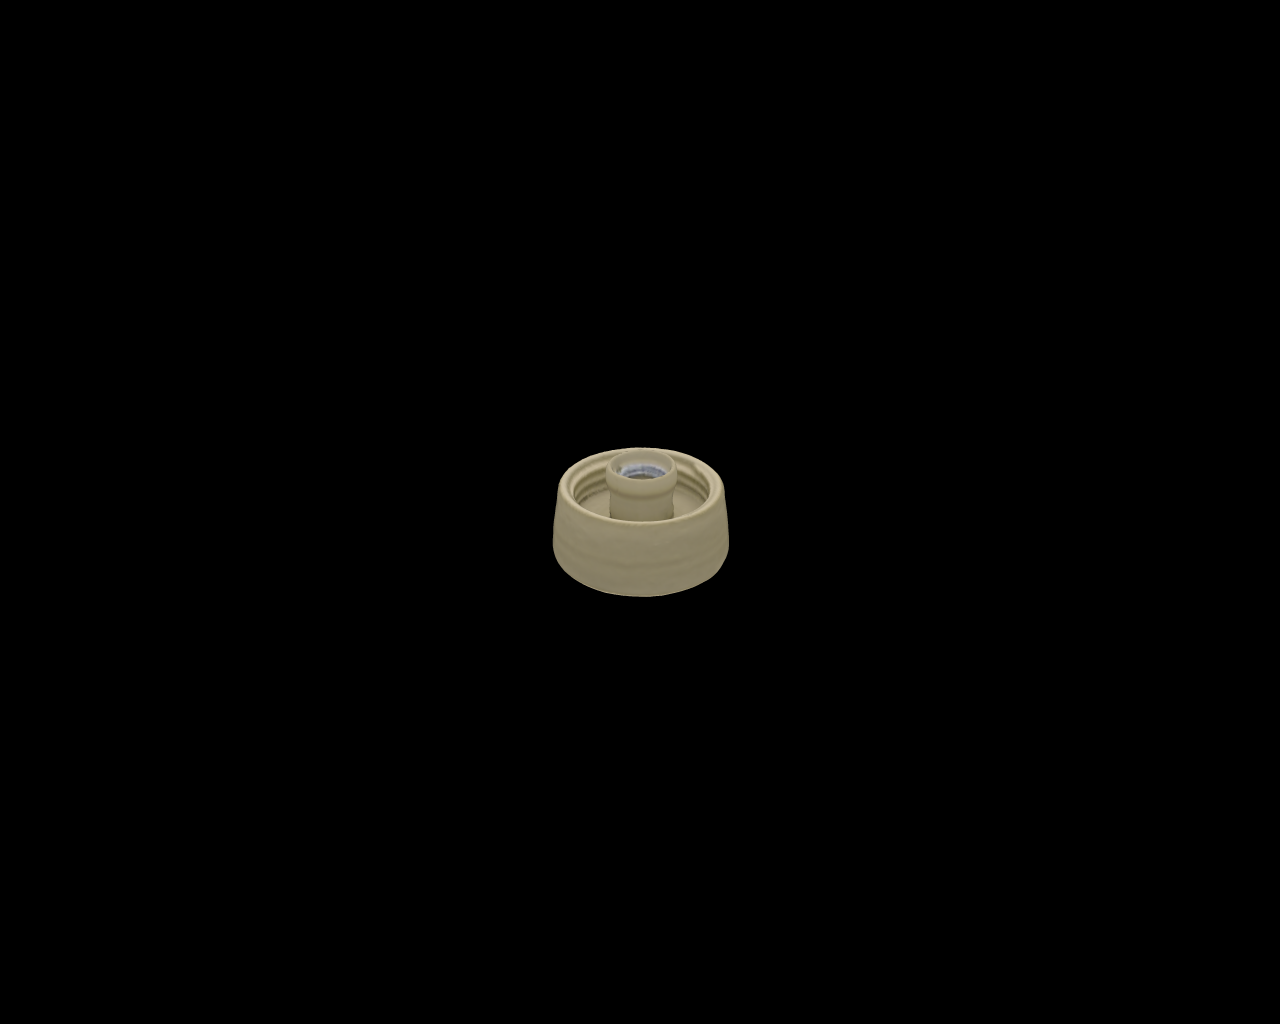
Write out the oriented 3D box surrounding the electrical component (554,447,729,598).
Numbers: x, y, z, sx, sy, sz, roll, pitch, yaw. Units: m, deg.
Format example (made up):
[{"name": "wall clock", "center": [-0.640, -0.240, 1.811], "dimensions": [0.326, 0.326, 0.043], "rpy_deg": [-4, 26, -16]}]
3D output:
[{"name": "electrical component", "center": [0.001, -0.003, 0.650], "dimensions": [0.108, 0.060, 0.108], "rpy_deg": [0, 29, 0]}]
